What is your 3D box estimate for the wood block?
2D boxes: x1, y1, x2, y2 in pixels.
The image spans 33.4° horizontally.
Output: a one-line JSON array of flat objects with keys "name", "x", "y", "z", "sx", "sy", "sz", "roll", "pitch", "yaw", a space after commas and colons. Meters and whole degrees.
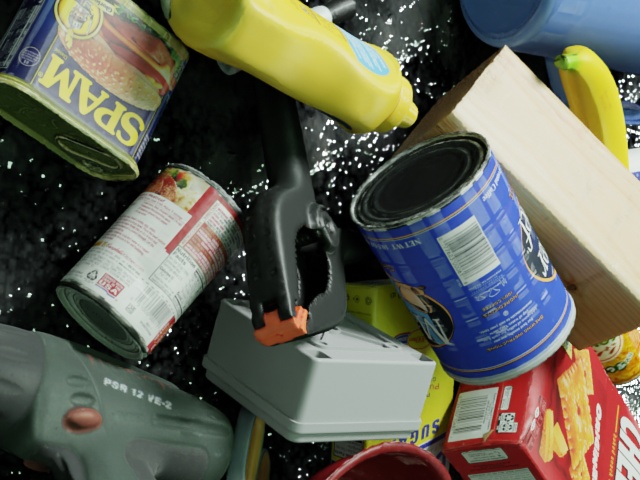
[{"name": "wood block", "x": 0.163, "y": -0.028, "z": 0.786, "sx": 0.206, "sy": 0.091, "sz": 0.090, "roll": 44, "pitch": 56, "yaw": -7}]

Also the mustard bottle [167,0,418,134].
[{"name": "mustard bottle", "x": -0.004, "y": -0.112, "z": 0.664, "sx": 0.191, "sy": 0.096, "sz": 0.058, "roll": 23, "pitch": 108, "yaw": -42}]

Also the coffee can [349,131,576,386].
[{"name": "coffee can", "x": 0.097, "y": 0.013, "z": 0.720, "sx": 0.102, "sy": 0.103, "sz": 0.140, "roll": -47, "pitch": 118, "yaw": -28}]

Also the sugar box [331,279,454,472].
[{"name": "sugar box", "x": 0.055, "y": 0.117, "z": 0.788, "sx": 0.093, "sy": 0.048, "sz": 0.176, "roll": -1, "pitch": 93, "yaw": -41}]

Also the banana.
[{"name": "banana", "x": 0.211, "y": -0.077, "z": 0.829, "sx": 0.069, "sy": 0.037, "sz": 0.197, "roll": -48, "pitch": 131, "yaw": -29}]

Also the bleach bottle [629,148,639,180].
[{"name": "bleach bottle", "x": 0.239, "y": -0.020, "z": 0.924, "sx": 0.250, "sy": 0.068, "sz": 0.102, "roll": -14, "pitch": 103, "yaw": -36}]

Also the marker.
[{"name": "marker", "x": -0.019, "y": -0.142, "z": 0.724, "sx": 0.120, "sy": 0.020, "sz": 0.020, "roll": -32, "pitch": 113, "yaw": -34}]

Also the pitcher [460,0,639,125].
[{"name": "pitcher", "x": 0.230, "y": -0.190, "z": 0.868, "sx": 0.242, "sy": 0.145, "sz": 0.149, "roll": -2, "pitch": 66, "yaw": -36}]

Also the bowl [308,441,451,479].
[{"name": "bowl", "x": 0.019, "y": 0.204, "z": 0.694, "sx": 0.161, "sy": 0.055, "sz": 0.162, "roll": -7, "pitch": 100, "yaw": -41}]

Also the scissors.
[{"name": "scissors", "x": -0.054, "y": 0.205, "z": 0.668, "sx": 0.096, "sy": 0.016, "sz": 0.201, "roll": 72, "pitch": 25, "yaw": -66}]

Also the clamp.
[{"name": "clamp", "x": -0.004, "y": 0.001, "z": 0.678, "sx": 0.164, "sy": 0.036, "sz": 0.210, "roll": 54, "pitch": 25, "yaw": -32}]

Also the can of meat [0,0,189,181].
[{"name": "can of meat", "x": -0.133, "y": -0.095, "z": 0.608, "sx": 0.102, "sy": 0.058, "sz": 0.084, "roll": 37, "pitch": 67, "yaw": -36}]

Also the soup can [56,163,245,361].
[{"name": "soup can", "x": -0.098, "y": 0.013, "z": 0.636, "sx": 0.102, "sy": 0.069, "sz": 0.068, "roll": -51, "pitch": 122, "yaw": -25}]

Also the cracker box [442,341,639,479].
[{"name": "cracker box", "x": 0.189, "y": 0.162, "z": 0.855, "sx": 0.213, "sy": 0.072, "sz": 0.164, "roll": 53, "pitch": 40, "yaw": -30}]
